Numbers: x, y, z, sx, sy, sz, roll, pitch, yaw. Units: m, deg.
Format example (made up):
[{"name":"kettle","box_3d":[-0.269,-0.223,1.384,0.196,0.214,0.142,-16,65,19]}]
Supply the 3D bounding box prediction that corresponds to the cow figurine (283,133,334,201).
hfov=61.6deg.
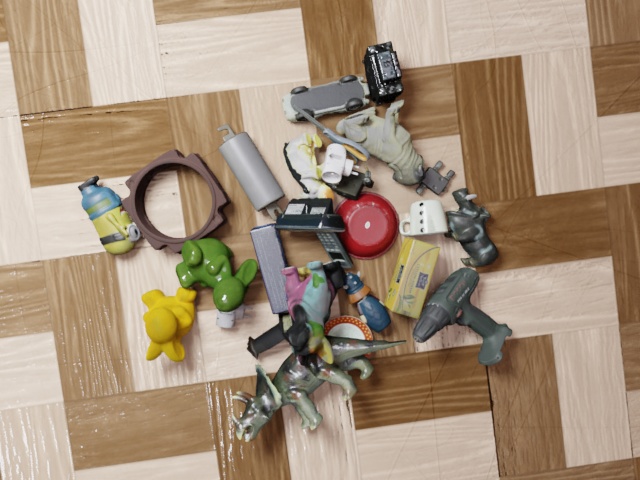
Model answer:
[{"name":"cow figurine","box_3d":[-0.030,-0.150,1.216,0.098,0.068,0.167,-16,92,33]}]

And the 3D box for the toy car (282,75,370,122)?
[{"name":"toy car","box_3d":[0.014,-0.320,1.222,0.202,0.056,0.073,-13,86,-3]}]

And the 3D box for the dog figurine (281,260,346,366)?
[{"name":"dog figurine","box_3d":[-0.009,0.158,1.168,0.109,0.191,0.219,-10,83,29]}]

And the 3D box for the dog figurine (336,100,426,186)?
[{"name":"dog figurine","box_3d":[0.141,-0.201,1.219,0.172,0.121,0.190,-5,113,30]}]

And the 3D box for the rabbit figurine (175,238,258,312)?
[{"name":"rabbit figurine","box_3d":[-0.218,0.090,1.184,0.170,0.159,0.121,53,127,27]}]

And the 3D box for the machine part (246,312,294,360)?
[{"name":"machine part","box_3d":[-0.106,0.215,1.235,0.139,0.084,0.039,-36,125,8]}]

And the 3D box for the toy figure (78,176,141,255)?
[{"name":"toy figure","box_3d":[-0.474,-0.052,1.201,0.089,0.082,0.180,-29,102,21]}]

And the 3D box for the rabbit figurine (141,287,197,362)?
[{"name":"rabbit figurine","box_3d":[-0.342,0.183,1.170,0.122,0.173,0.162,6,88,-7]}]

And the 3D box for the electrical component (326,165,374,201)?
[{"name":"electrical component","box_3d":[0.070,-0.137,1.223,0.102,0.045,0.078,27,74,22]}]

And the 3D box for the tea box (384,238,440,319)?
[{"name":"tea box","box_3d":[0.208,0.084,1.226,0.068,0.098,0.169,18,90,-4]}]

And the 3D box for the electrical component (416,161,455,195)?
[{"name":"electrical component","box_3d":[0.268,-0.136,1.256,0.063,0.021,0.094,38,90,-4]}]

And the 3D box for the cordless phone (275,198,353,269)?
[{"name":"cordless phone","box_3d":[-0.003,-0.003,1.220,0.147,0.184,0.089,1,48,31]}]

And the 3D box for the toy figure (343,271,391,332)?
[{"name":"toy figure","box_3d":[0.102,0.142,1.243,0.058,0.064,0.154,-38,89,38]}]

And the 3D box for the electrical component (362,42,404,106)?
[{"name":"electrical component","box_3d":[0.139,-0.367,1.185,0.058,0.134,0.114,-17,91,-2]}]

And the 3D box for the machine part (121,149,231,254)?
[{"name":"machine part","box_3d":[-0.319,-0.085,1.203,0.201,0.087,0.201,-34,94,1]}]

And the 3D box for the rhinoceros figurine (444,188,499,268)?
[{"name":"rhinoceros figurine","box_3d":[0.349,-0.026,1.239,0.112,0.073,0.190,-25,94,0]}]

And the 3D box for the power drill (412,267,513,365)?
[{"name":"power drill","box_3d":[0.325,0.192,1.215,0.207,0.086,0.232,40,61,-6]}]

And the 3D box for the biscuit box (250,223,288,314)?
[{"name":"biscuit box","box_3d":[-0.104,0.063,1.230,0.063,0.059,0.202,-15,93,-1]}]

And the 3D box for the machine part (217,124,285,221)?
[{"name":"machine part","box_3d":[-0.153,-0.153,1.211,0.079,0.079,0.243,-31,92,-1]}]

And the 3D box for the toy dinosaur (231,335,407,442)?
[{"name":"toy dinosaur","box_3d":[-0.017,0.293,1.206,0.405,0.131,0.192,-42,88,-2]}]
